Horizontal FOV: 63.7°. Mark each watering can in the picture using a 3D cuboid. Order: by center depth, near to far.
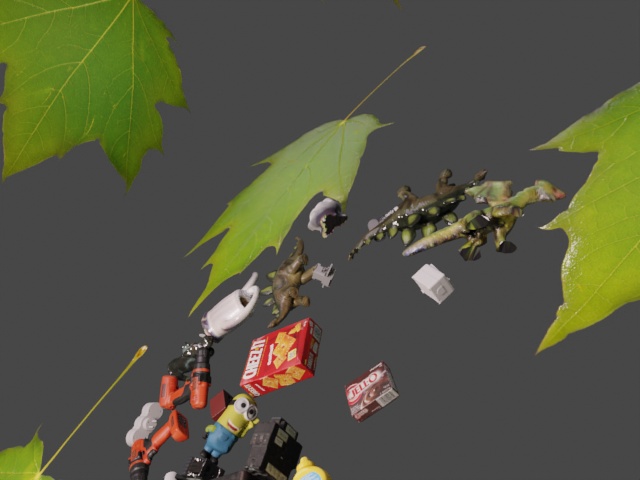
[{"bbox_3d":[-0.292,0.228,1.774,0.224,0.103,0.351,-37,14,6],"label":"watering can"}]

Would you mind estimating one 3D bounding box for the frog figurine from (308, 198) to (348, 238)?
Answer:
[{"bbox_3d":[0.006,-0.095,1.883,0.137,0.121,0.162,-57,37,7],"label":"frog figurine"}]

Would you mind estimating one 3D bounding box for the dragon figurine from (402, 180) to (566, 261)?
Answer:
[{"bbox_3d":[0.420,-0.070,1.346,0.408,0.120,0.248,-11,29,27],"label":"dragon figurine"}]
